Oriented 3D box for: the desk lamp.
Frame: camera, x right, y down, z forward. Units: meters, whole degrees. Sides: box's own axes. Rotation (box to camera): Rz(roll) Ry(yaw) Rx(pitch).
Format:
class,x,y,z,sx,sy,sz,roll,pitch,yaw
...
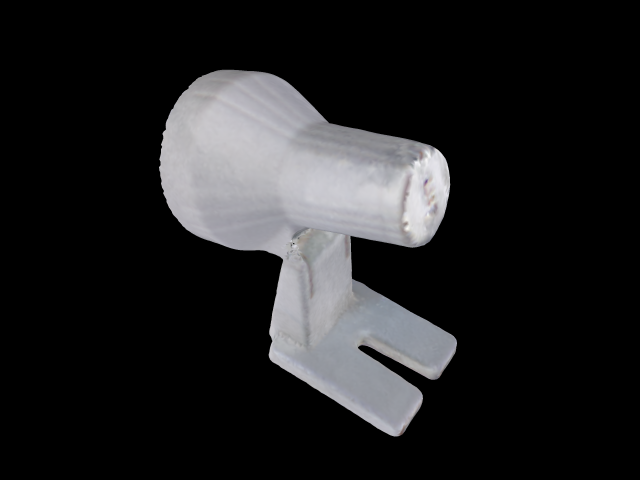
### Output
class,x,y,z,sx,sy,sz,roll,pitch,yaw
desk lamp,0.004,0.001,0.400,0.202,0.214,0.118,27,53,23
